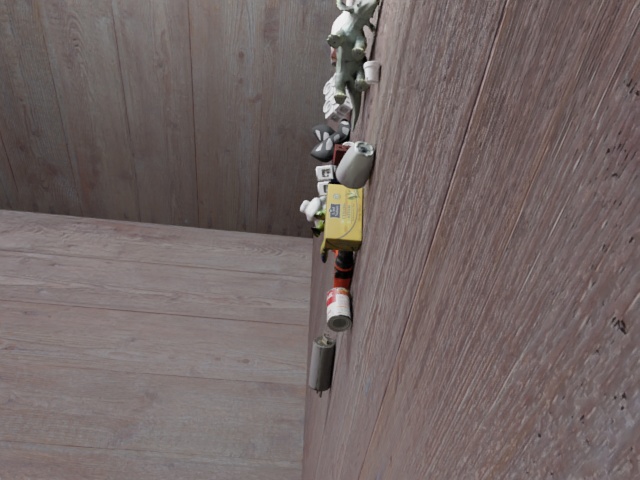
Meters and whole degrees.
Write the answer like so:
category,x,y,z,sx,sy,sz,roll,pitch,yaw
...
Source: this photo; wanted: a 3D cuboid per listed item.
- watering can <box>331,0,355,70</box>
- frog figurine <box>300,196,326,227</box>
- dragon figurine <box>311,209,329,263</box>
category,x,y,z,sx,sy,sz,roll,pitch,yaw
watering can,0.098,-0.789,1.923,0.340,0.104,0.229,102,172,-59
frog figurine,0.006,-0.095,1.895,0.124,0.159,0.136,-91,7,-76
dragon figurine,0.062,-0.099,1.735,0.402,0.122,0.247,106,-173,-63
